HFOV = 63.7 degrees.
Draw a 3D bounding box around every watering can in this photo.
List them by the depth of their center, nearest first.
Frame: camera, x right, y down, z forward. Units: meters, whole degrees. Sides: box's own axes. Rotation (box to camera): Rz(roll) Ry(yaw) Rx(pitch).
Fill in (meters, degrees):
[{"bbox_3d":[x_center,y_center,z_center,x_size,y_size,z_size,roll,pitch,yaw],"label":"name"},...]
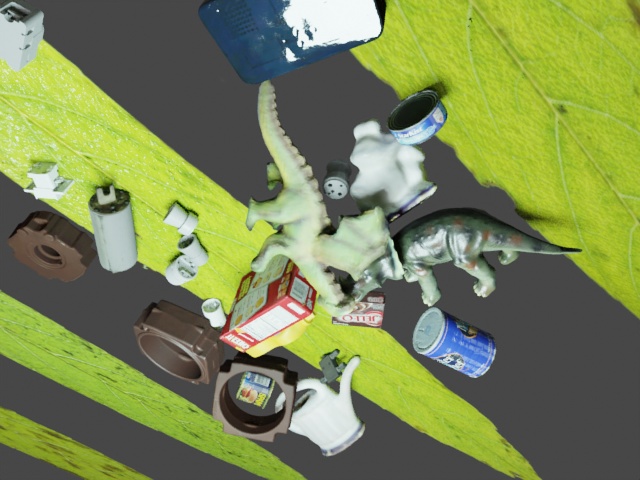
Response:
[{"bbox_3d":[0.032,0.442,1.351,0.343,0.223,0.106,-37,9,31],"label":"watering can"}]

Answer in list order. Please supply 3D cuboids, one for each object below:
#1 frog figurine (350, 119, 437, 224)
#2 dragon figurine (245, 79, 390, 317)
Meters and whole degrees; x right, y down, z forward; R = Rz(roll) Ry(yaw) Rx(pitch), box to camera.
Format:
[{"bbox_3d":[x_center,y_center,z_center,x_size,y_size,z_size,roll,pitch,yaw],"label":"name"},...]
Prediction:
[{"bbox_3d":[0.101,-0.113,0.837,0.135,0.160,0.124,-37,-9,29],"label":"frog figurine"},{"bbox_3d":[0.003,-0.042,0.832,0.243,0.402,0.124,14,31,24],"label":"dragon figurine"}]
